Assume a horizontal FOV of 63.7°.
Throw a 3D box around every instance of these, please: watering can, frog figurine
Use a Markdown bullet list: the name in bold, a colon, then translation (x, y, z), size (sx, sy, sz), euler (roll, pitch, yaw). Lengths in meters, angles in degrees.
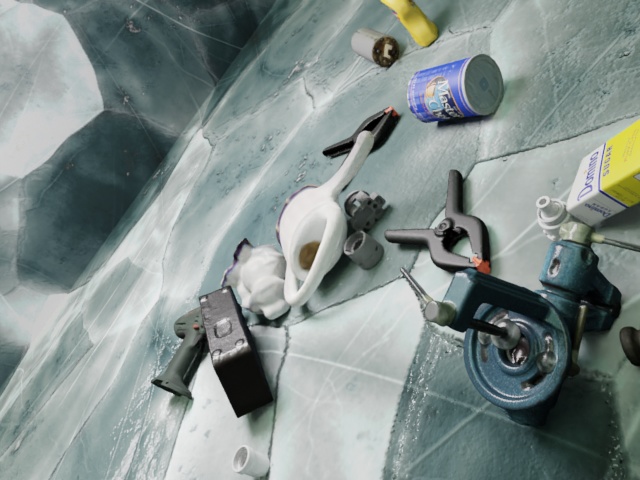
- **watering can**: translation (0.003, -0.048, 0.958), size (0.103, 0.344, 0.227), euler (19, 12, -20)
- **frog figurine**: translation (-0.109, 0.088, 1.055), size (0.161, 0.138, 0.121), euler (34, -6, 24)
